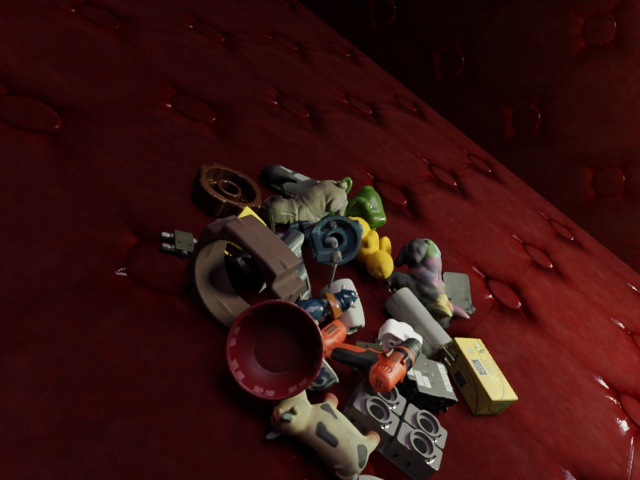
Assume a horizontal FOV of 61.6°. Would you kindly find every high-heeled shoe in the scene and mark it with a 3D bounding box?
[{"bbox_3d":[-0.053,-0.144,1.522,0.145,0.086,0.248,18,-5,42],"label":"high-heeled shoe"}]

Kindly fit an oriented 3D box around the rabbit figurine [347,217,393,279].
[{"bbox_3d":[0.119,0.035,1.372,0.173,0.122,0.162,45,17,23],"label":"rabbit figurine"}]

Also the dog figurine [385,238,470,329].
[{"bbox_3d":[0.283,0.116,1.341,0.108,0.191,0.219,14,18,-41],"label":"dog figurine"}]

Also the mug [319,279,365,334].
[{"bbox_3d":[0.057,0.154,1.185,0.109,0.081,0.107,39,25,-59],"label":"mug"}]

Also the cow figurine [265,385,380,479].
[{"bbox_3d":[-0.006,0.316,0.892,0.195,0.085,0.127,41,25,10],"label":"cow figurine"}]

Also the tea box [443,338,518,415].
[{"bbox_3d":[0.364,0.313,1.245,0.098,0.068,0.170,9,40,-36],"label":"tea box"}]

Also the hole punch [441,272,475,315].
[{"bbox_3d":[0.341,0.151,1.449,0.142,0.092,0.116,10,68,-38],"label":"hole punch"}]

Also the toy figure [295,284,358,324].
[{"bbox_3d":[0.004,0.139,1.108,0.154,0.058,0.064,-16,86,-14],"label":"toy figure"}]

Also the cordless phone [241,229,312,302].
[{"bbox_3d":[-0.075,0.084,1.106,0.089,0.184,0.146,-2,28,30],"label":"cordless phone"}]

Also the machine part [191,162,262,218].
[{"bbox_3d":[-0.226,-0.114,1.303,0.179,0.056,0.179,25,31,-16],"label":"machine part"}]

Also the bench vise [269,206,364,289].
[{"bbox_3d":[-0.002,0.007,1.212,0.224,0.128,0.241,1,17,-7],"label":"bench vise"}]

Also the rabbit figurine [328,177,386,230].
[{"bbox_3d":[0.079,-0.091,1.471,0.170,0.121,0.159,-7,87,-18],"label":"rabbit figurine"}]

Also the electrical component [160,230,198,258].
[{"bbox_3d":[-0.284,0.010,1.110,0.094,0.021,0.063,14,36,-31],"label":"electrical component"}]

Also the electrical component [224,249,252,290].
[{"bbox_3d":[-0.151,0.054,1.130,0.075,0.048,0.119,58,35,4],"label":"electrical component"}]

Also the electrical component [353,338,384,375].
[{"bbox_3d":[0.107,0.250,1.122,0.078,0.045,0.102,2,32,3],"label":"electrical component"}]

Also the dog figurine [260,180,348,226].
[{"bbox_3d":[-0.039,-0.097,1.349,0.190,0.172,0.121,11,27,-45],"label":"dog figurine"}]

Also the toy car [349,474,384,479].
[{"bbox_3d":[0.081,0.410,0.822,0.161,0.109,0.103,12,19,-46],"label":"toy car"}]

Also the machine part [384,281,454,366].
[{"bbox_3d":[0.231,0.198,1.274,0.079,0.079,0.243,-6,48,-47],"label":"machine part"}]

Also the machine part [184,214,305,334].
[{"bbox_3d":[-0.140,0.069,0.987,0.201,0.201,0.087,43,35,15],"label":"machine part"}]

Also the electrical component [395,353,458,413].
[{"bbox_3d":[0.211,0.296,1.137,0.134,0.058,0.115,20,32,-21],"label":"electrical component"}]
